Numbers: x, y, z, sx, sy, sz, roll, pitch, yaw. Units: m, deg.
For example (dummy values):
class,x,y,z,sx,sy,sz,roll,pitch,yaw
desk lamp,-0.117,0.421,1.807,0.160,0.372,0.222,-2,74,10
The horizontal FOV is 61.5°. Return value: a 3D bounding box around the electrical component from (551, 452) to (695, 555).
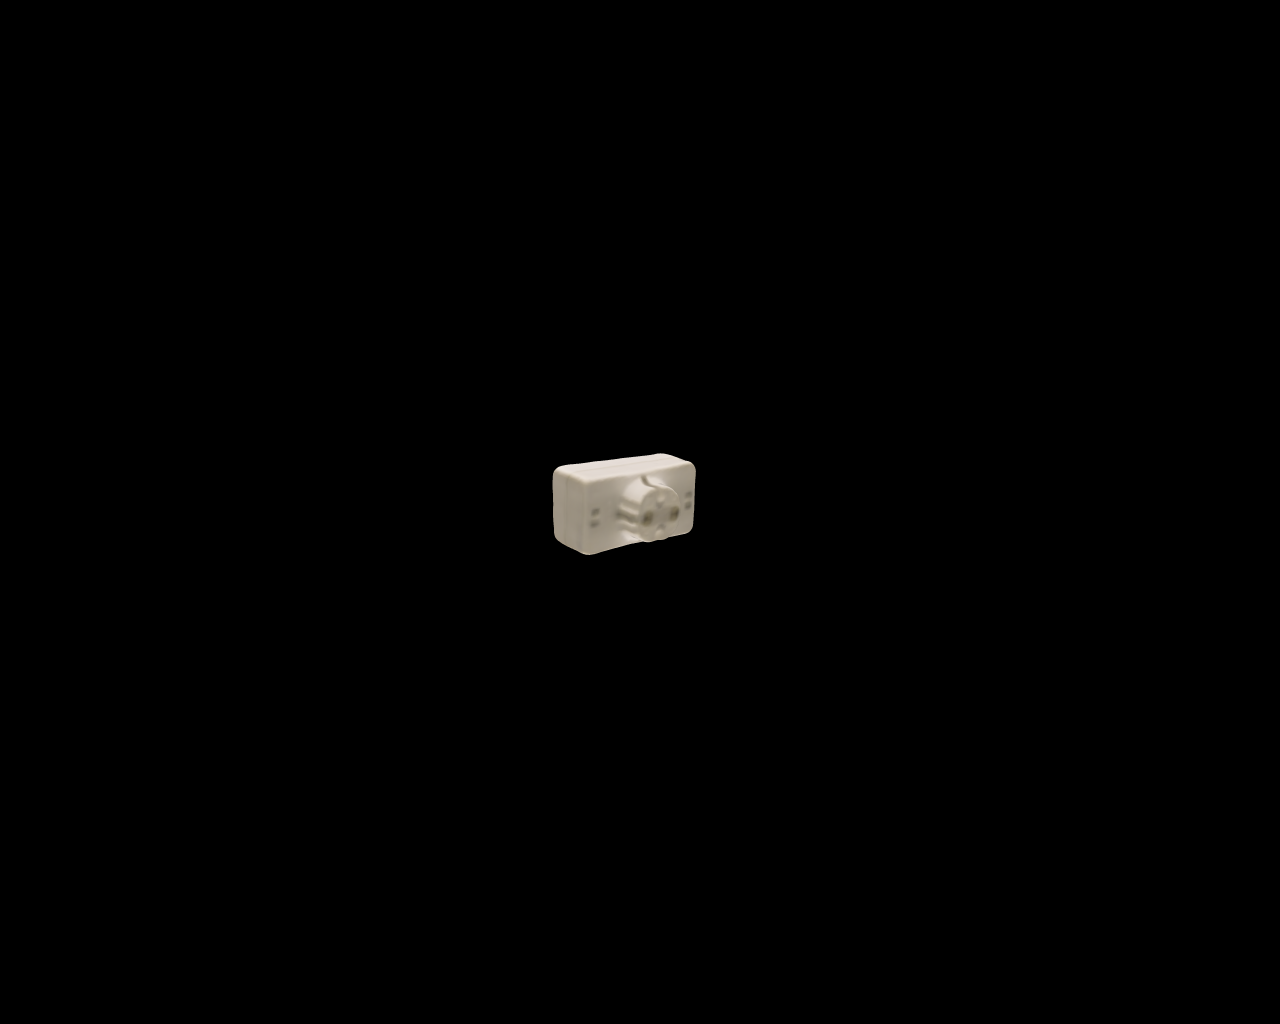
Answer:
class,x,y,z,sx,sy,sz,roll,pitch,yaw
electrical component,0.001,-0.003,0.650,0.083,0.047,0.076,-10,18,-33
